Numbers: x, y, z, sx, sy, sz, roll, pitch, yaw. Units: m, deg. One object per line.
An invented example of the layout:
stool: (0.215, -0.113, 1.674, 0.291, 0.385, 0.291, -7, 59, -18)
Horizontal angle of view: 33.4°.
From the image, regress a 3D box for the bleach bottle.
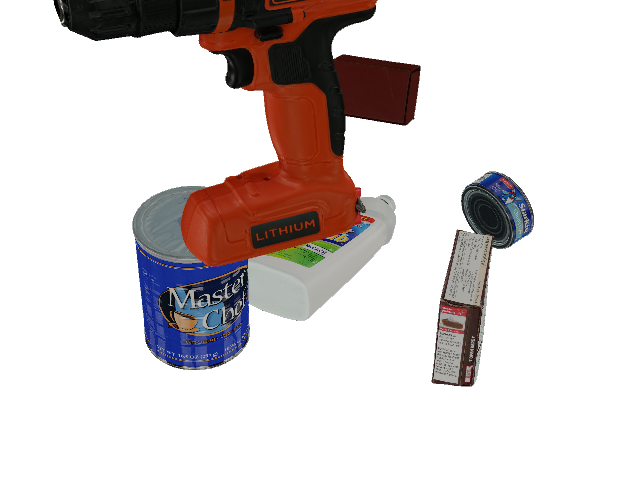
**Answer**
bleach bottle: (0.013, 0.005, 1.318, 0.103, 0.068, 0.250, 17, 35, 28)

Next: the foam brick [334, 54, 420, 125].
foam brick: (0.049, -0.141, 0.998, 0.078, 0.051, 0.053, 11, 18, 13)

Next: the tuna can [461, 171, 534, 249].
tuna can: (0.201, -0.034, 1.219, 0.033, 0.086, 0.086, -32, 14, -24)

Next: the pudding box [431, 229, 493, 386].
pudding box: (0.124, 0.058, 0.923, 0.039, 0.090, 0.113, 6, 33, 9)

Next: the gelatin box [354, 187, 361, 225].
gelatin box: (-0.022, -0.026, 0.780, 0.073, 0.030, 0.089, -6, 9, -26)

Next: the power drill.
power drill: (-0.043, -0.079, 0.579, 0.184, 0.188, 0.057, -14, 39, -19)

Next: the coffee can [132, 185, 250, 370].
coffee can: (-0.117, 0.035, 0.990, 0.103, 0.140, 0.103, 1, 40, -1)
